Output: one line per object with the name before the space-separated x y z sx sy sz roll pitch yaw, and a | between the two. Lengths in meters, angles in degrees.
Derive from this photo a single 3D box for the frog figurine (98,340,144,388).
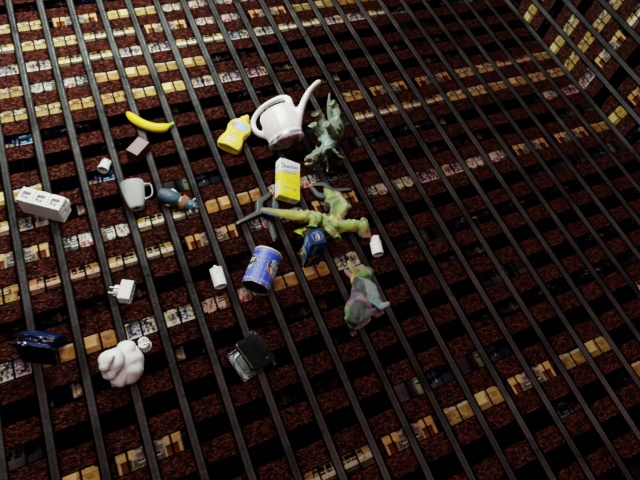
frog figurine | -0.589 0.363 1.532 0.122 0.140 0.156 15 -31 -3

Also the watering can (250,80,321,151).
watering can | -0.124 -0.499 2.095 0.345 0.227 0.103 -24 -16 16

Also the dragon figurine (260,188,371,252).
dragon figurine | 0.006 -0.098 1.945 0.411 0.248 0.119 29 -37 3
